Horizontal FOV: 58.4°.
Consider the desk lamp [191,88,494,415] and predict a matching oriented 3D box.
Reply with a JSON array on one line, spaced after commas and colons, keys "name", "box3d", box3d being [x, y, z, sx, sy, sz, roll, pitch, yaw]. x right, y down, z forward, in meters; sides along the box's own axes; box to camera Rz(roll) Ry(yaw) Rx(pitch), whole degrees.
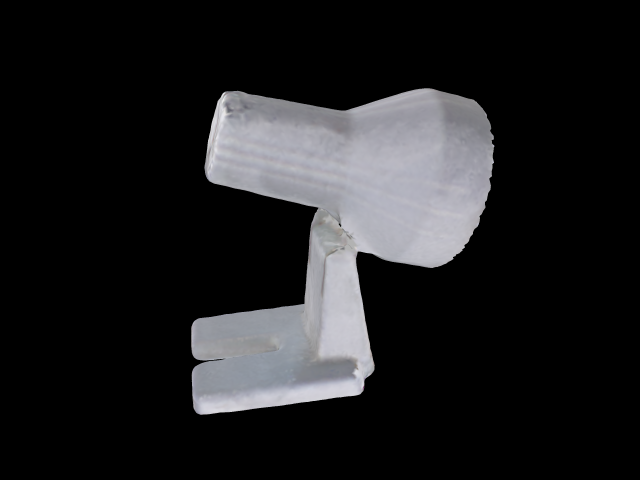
[{"name": "desk lamp", "box3d": [0.004, 0.001, 0.400, 0.203, 0.214, 0.117, -6, 28, -11]}]
